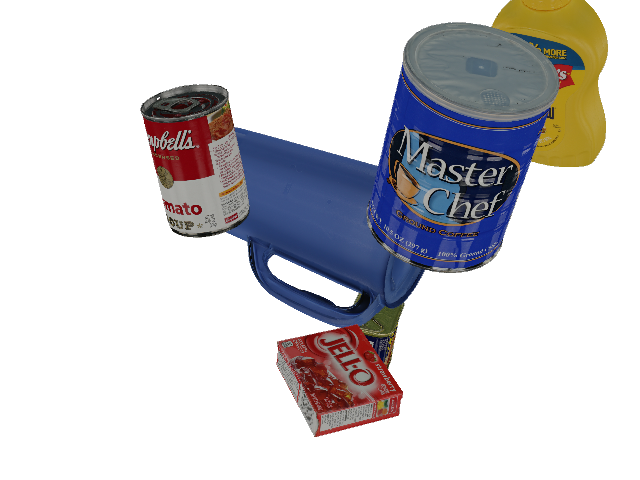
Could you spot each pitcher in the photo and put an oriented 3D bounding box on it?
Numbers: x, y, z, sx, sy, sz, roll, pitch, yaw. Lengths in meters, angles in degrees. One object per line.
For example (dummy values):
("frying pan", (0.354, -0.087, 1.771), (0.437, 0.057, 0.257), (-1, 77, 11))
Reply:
("pitcher", (-0.011, -0.023, 1.085), (0.243, 0.145, 0.149), (20, 26, 22))

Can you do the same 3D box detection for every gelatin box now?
("gelatin box", (0.013, 0.109, 0.848), (0.073, 0.030, 0.089), (-10, 39, -20))

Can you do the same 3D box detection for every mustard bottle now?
("mustard bottle", (0.189, -0.150, 0.886), (0.096, 0.191, 0.058), (20, 54, 28))

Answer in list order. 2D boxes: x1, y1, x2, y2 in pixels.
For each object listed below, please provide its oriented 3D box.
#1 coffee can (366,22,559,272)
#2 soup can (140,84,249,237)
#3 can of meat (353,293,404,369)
("coffee can", (0.094, -0.063, 0.734), (0.102, 0.140, 0.103), (6, 43, -6))
("soup can", (-0.096, -0.062, 0.832), (0.068, 0.102, 0.068), (-7, 28, 4))
("can of meat", (0.060, 0.120, 1.268), (0.057, 0.084, 0.102), (13, 25, 9))
